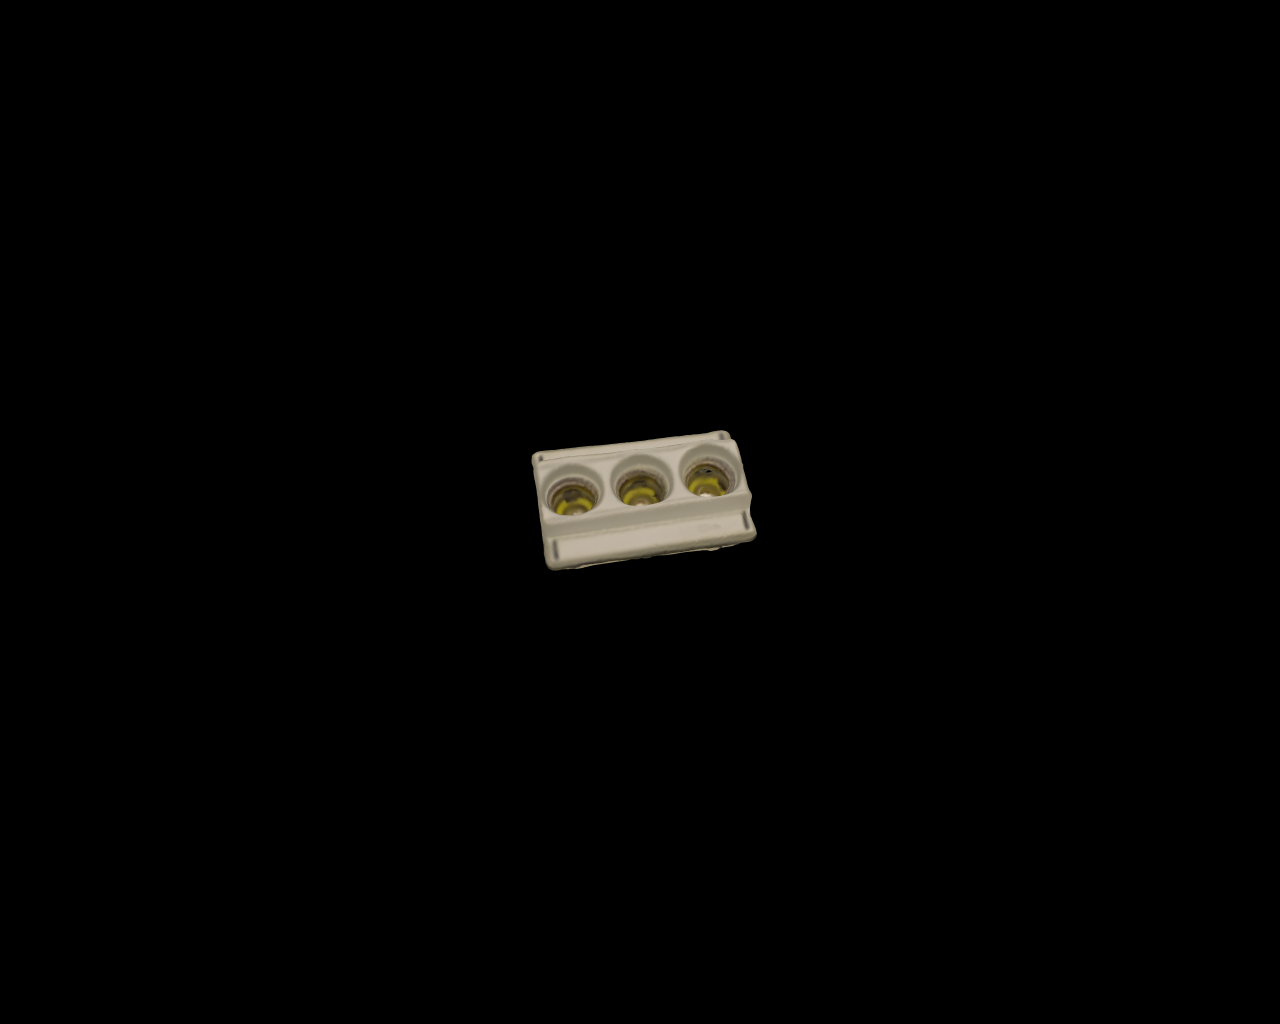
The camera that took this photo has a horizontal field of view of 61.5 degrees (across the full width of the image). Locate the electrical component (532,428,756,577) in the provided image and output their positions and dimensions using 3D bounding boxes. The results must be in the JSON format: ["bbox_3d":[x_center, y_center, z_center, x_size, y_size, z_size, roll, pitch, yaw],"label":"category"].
[{"bbox_3d":[0.001,-0.003,0.650,0.121,0.079,0.063,-8,-33,-5],"label":"electrical component"}]
